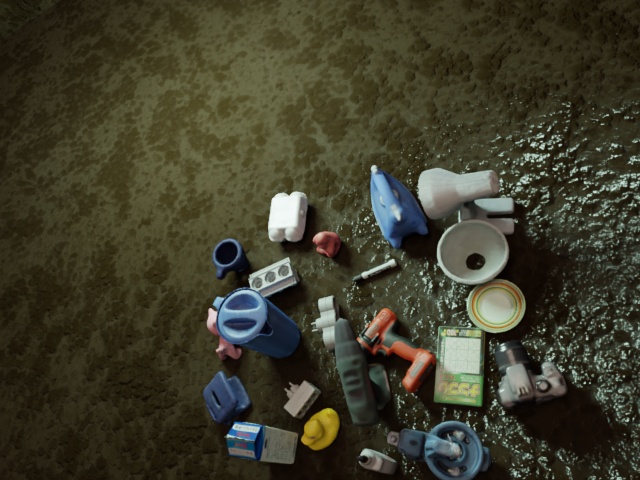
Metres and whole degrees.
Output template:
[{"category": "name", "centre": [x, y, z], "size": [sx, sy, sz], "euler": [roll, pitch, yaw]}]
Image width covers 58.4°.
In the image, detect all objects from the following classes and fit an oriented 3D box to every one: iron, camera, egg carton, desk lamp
[{"category": "iron", "centre": [0.178, -0.114, 1.490], "size": [0.118, 0.142, 0.258], "euler": [-28, 60, 8]}, {"category": "camera", "centre": [0.441, 0.284, 1.235], "size": [0.143, 0.101, 0.136], "euler": [-19, 62, 13]}, {"category": "egg carton", "centre": [-0.088, -0.064, 1.615], "size": [0.107, 0.070, 0.150], "euler": [-4, 66, 20]}, {"category": "desk lamp", "centre": [0.354, -0.097, 1.371], "size": [0.202, 0.214, 0.118], "euler": [-3, 67, 21]}]

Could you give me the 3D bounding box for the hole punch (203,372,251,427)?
[{"category": "hole punch", "centre": [-0.246, 0.406, 1.459], "size": [0.101, 0.091, 0.108], "euler": [-38, 59, 2]}]

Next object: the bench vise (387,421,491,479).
[{"category": "bench vise", "centre": [0.236, 0.440, 1.178], "size": [0.207, 0.220, 0.121], "euler": [-13, 64, 16]}]

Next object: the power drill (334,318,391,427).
[{"category": "power drill", "centre": [0.094, 0.309, 1.299], "size": [0.075, 0.209, 0.229], "euler": [-19, 62, 13]}]

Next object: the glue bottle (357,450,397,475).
[{"category": "glue bottle", "centre": [0.112, 0.478, 1.238], "size": [0.078, 0.173, 0.037], "euler": [13, 73, 26]}]

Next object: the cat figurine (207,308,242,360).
[{"category": "cat figurine", "centre": [-0.261, 0.246, 1.519], "size": [0.067, 0.118, 0.128], "euler": [-12, 64, 17]}]

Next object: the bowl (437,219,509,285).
[{"category": "bowl", "centre": [0.371, 0.039, 1.385], "size": [0.167, 0.075, 0.167], "euler": [-8, 65, 18]}]

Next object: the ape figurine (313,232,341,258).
[{"category": "ape figurine", "centre": [0.014, 0.005, 1.531], "size": [0.076, 0.092, 0.077], "euler": [-30, 60, 7]}]

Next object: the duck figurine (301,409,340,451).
[{"category": "duck figurine", "centre": [-0.004, 0.444, 1.350], "size": [0.077, 0.086, 0.104], "euler": [35, 83, 30]}]

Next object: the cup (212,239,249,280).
[{"category": "cup", "centre": [-0.245, 0.066, 1.605], "size": [0.091, 0.095, 0.118], "euler": [11, 72, 25]}]
